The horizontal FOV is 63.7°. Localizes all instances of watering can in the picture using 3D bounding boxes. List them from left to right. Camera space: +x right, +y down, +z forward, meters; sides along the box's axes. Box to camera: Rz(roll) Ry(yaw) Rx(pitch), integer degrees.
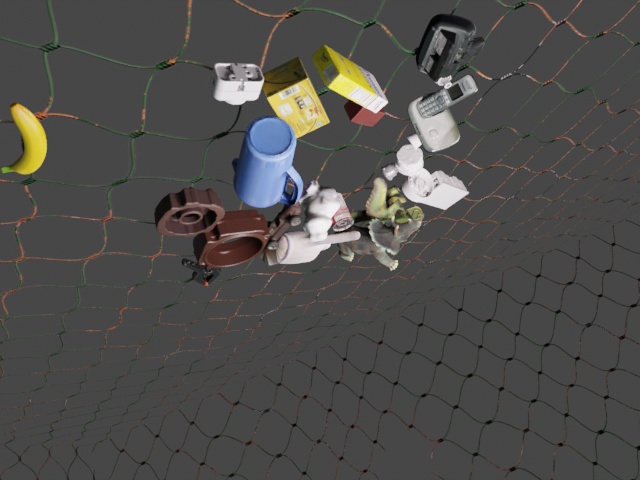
[{"bbox_3d":[-0.052,0.015,1.651,0.225,0.105,0.344,-2,169,-39],"label":"watering can"}]

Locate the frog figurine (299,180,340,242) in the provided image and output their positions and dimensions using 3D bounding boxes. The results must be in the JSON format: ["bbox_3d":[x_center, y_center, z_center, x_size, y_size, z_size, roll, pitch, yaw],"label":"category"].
[{"bbox_3d":[0.005,-0.075,1.495,0.135,0.162,0.122,-37,152,28],"label":"frog figurine"}]

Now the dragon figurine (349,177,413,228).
[{"bbox_3d":[0.158,-0.093,1.674,0.241,0.124,0.405,-22,153,19],"label":"dragon figurine"}]
